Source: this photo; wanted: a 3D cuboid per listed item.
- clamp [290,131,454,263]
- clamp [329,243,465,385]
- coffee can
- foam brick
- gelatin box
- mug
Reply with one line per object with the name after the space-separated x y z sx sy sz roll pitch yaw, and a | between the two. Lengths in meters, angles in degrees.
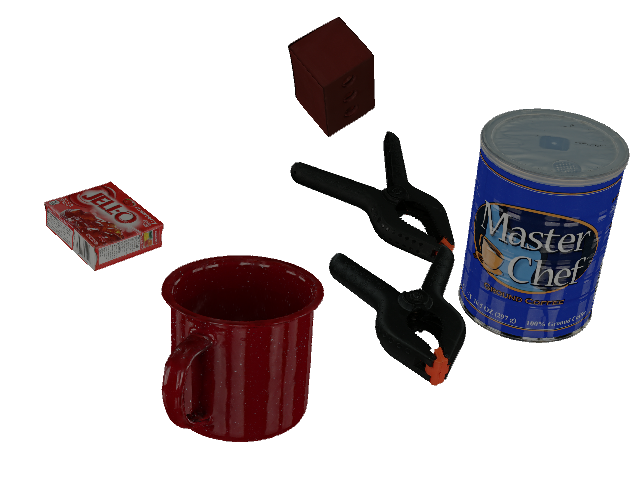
0.074 -0.046 1.257 0.164 0.036 0.210 -16 52 -29 | clamp
0.091 0.058 0.961 0.120 0.039 0.171 -15 43 -15 | clamp
0.160 -0.011 0.782 0.103 0.140 0.103 2 34 -2 | coffee can
0.011 -0.137 0.895 0.053 0.051 0.078 -33 -24 -11 | foam brick
-0.199 -0.015 0.979 0.073 0.030 0.089 -22 44 -37 | gelatin box
-0.052 0.068 0.616 0.093 0.081 0.117 13 25 23 | mug
